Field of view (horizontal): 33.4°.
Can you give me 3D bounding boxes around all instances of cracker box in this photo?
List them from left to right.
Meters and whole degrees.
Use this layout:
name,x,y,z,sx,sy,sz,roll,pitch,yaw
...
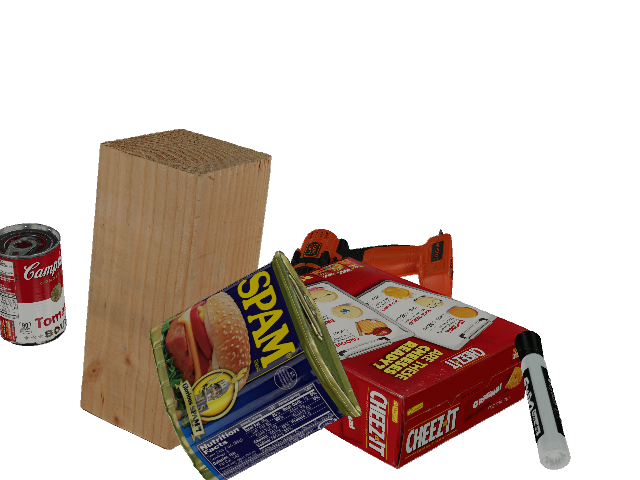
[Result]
name,x,y,z,sx,sy,sz,roll,pitch,yaw
cracker box,0.041,0.093,0.890,0.163,0.072,0.214,-19,30,-41

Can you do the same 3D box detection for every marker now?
name,x,y,z,sx,sy,sz,roll,pitch,yaw
marker,0.147,0.102,0.713,0.020,0.020,0.121,0,35,1

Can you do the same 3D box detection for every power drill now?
name,x,y,z,sx,sy,sz,roll,pitch,yaw
power drill,0.054,0.042,1.204,0.188,0.057,0.184,1,29,10

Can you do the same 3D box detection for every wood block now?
name,x,y,z,sx,sy,sz,roll,pitch,yaw
wood block,-0.107,0.032,0.779,0.090,0.206,0.090,19,21,28

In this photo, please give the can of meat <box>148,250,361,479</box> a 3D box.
name,x,y,z,sx,sy,sz,roll,pitch,yaw
can of meat,-0.037,0.066,0.557,0.084,0.057,0.102,-29,39,4

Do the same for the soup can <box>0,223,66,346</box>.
name,x,y,z,sx,sy,sz,roll,pitch,yaw
soup can,-0.286,0.044,1.044,0.068,0.102,0.068,2,28,-1
